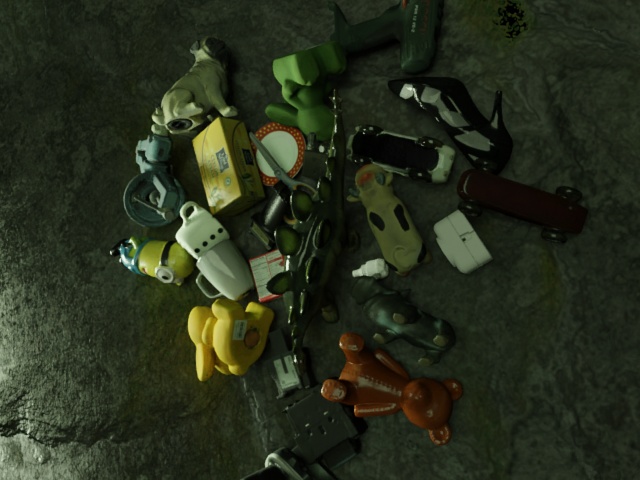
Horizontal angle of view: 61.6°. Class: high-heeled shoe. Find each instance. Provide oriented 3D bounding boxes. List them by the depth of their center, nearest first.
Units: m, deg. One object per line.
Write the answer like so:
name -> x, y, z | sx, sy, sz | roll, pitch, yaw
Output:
high-heeled shoe -> 0.217, -0.199, 0.928 | 0.249, 0.086, 0.145 | 24, 124, 40

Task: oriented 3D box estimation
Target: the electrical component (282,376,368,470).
electrical component -> 0.013, 0.322, 0.934 | 0.115, 0.058, 0.134 | -39, 70, 15

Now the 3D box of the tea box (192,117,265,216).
tea box -> -0.180, -0.141, 1.053 | 0.098, 0.068, 0.169 | -30, 70, 37

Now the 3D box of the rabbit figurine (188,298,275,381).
rabbit figurine -> -0.184, 0.180, 1.018 | 0.173, 0.122, 0.162 | 10, 97, 38

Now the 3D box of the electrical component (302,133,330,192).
electrical component -> 0.004, -0.138, 0.983 | 0.078, 0.045, 0.102 | 17, 118, 8

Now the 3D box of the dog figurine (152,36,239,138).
dog figurine -> -0.255, -0.315, 1.071 | 0.121, 0.172, 0.190 | -33, 68, 53

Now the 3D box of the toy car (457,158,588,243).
toy car -> 0.316, -0.060, 0.849 | 0.202, 0.053, 0.089 | 18, 86, 3

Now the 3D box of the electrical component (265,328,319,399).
electrical component -> -0.058, 0.222, 0.981 | 0.075, 0.047, 0.119 | -27, 73, 16

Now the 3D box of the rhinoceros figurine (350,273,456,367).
rhinoceros figurine -> 0.136, 0.123, 0.884 | 0.190, 0.112, 0.073 | 31, 124, 10

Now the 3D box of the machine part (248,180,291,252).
machine part -> -0.091, -0.046, 1.015 | 0.084, 0.039, 0.138 | 47, 129, 27

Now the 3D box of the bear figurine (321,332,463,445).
bear figurine -> 0.121, 0.242, 0.864 | 0.196, 0.131, 0.120 | 15, 69, 29

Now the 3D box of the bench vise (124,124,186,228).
bench vise -> -0.316, -0.112, 1.067 | 0.223, 0.129, 0.241 | -64, 33, 12

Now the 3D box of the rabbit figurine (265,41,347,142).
rabbit figurine -> -0.027, -0.256, 0.988 | 0.159, 0.121, 0.170 | -2, 115, 38

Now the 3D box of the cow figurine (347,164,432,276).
cow figurine -> 0.112, -0.038, 0.902 | 0.085, 0.127, 0.195 | -26, 78, 14

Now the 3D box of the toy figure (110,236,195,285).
toy figure -> -0.342, 0.034, 1.104 | 0.180, 0.082, 0.089 | 16, 91, 26

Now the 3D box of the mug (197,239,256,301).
mug -> -0.183, 0.071, 1.035 | 0.109, 0.081, 0.107 | -43, 79, 8

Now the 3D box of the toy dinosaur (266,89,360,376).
toy dinosaur -> -0.002, -0.003, 0.905 | 0.105, 0.198, 0.471 | 8, 89, 16

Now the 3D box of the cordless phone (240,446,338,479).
cordless phone -> -0.049, 0.416, 0.879 | 0.147, 0.184, 0.088 | 40, 94, 22

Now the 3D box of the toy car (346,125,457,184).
toy car -> 0.137, -0.151, 0.941 | 0.202, 0.056, 0.073 | 19, 95, 30

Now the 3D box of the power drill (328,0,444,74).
power drill -> 0.122, -0.411, 0.979 | 0.207, 0.086, 0.232 | -3, 85, 14
